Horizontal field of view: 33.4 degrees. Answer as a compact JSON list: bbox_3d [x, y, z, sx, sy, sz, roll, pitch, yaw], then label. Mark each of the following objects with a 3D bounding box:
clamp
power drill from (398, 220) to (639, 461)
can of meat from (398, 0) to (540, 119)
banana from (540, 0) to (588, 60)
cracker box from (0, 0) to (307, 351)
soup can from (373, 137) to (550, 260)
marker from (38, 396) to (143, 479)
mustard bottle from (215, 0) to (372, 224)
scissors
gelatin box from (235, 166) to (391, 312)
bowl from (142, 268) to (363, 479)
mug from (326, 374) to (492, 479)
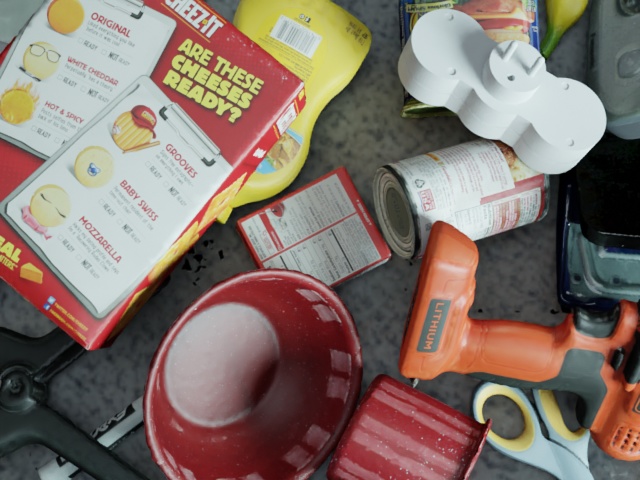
[{"bbox_3d":[-0.197,0.112,0.729,0.210,0.036,0.164,-11,69,3],"label":"clamp"},{"bbox_3d":[0.152,0.048,0.672,0.187,0.057,0.185,15,122,4],"label":"power drill"},{"bbox_3d":[0.106,-0.133,0.754,0.102,0.057,0.084,-3,89,1],"label":"can of meat"},{"bbox_3d":[0.147,-0.234,0.784,0.069,0.037,0.198,-27,82,-4],"label":"banana"},{"bbox_3d":[-0.136,-0.062,0.688,0.164,0.072,0.213,39,88,4],"label":"cracker box"},{"bbox_3d":[0.095,-0.031,0.728,0.102,0.069,0.068,-17,81,-16],"label":"soup can"},{"bbox_3d":[-0.141,0.132,0.743,0.121,0.020,0.020,-36,83,-4],"label":"marker"},{"bbox_3d":[-0.048,-0.086,0.754,0.096,0.058,0.191,30,83,-2],"label":"mustard bottle"},{"bbox_3d":[0.161,0.171,0.733,0.096,0.016,0.202,-8,80,-2],"label":"scissors"},{"bbox_3d":[-0.005,0.001,0.755,0.089,0.030,0.073,-28,83,-4],"label":"gelatin box"},{"bbox_3d":[-0.052,0.091,0.707,0.161,0.055,0.162,-9,107,-31],"label":"bowl"},{"bbox_3d":[0.051,0.149,0.698,0.081,0.093,0.117,27,58,9],"label":"mug"}]
